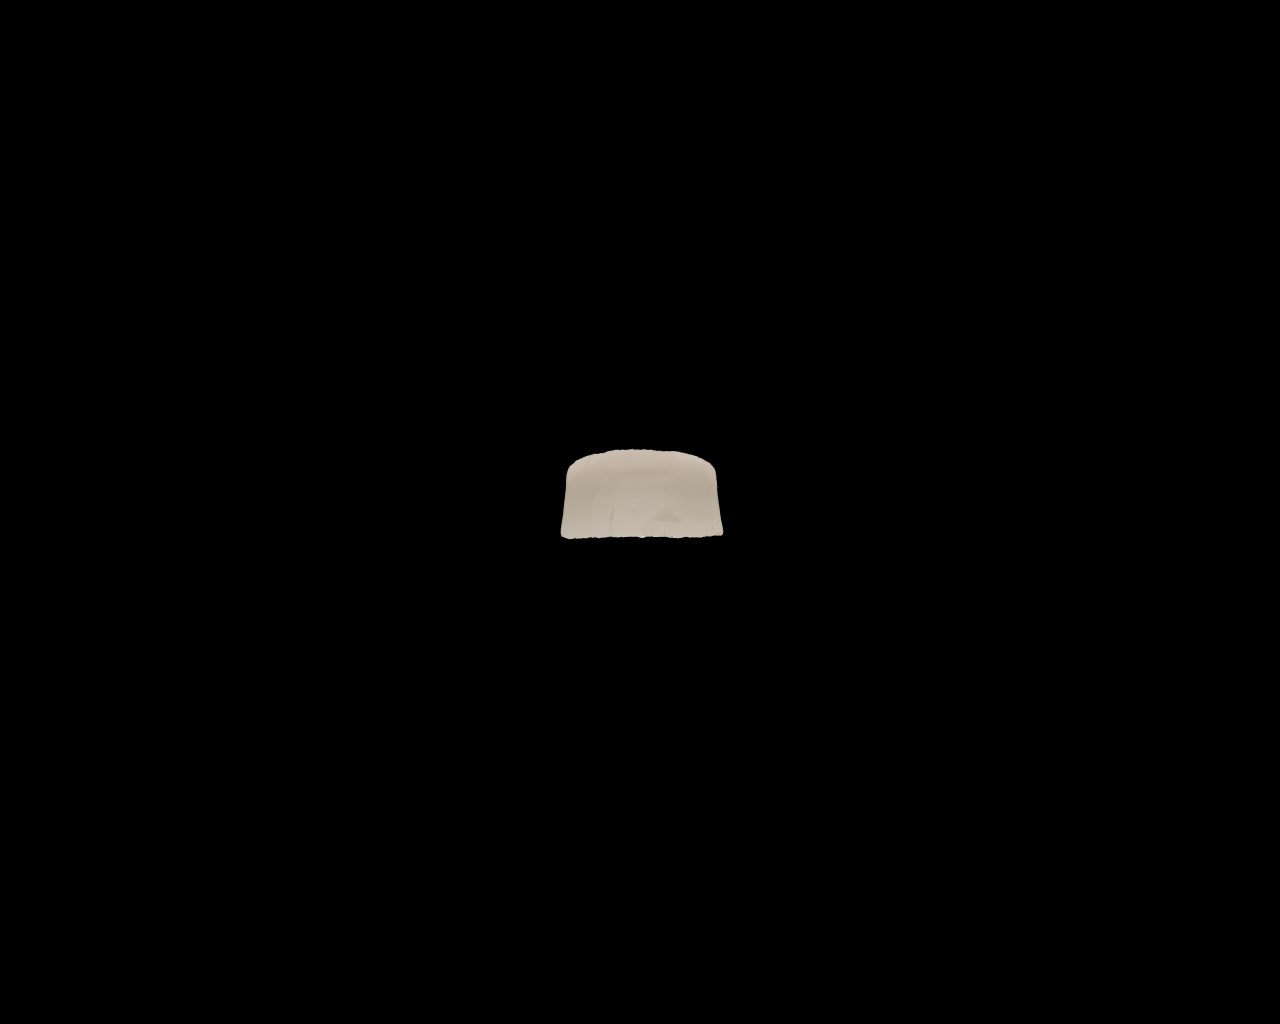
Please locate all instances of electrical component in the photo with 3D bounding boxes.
[{"bbox_3d":[0.001,-0.003,0.650,0.099,0.064,0.099,0,-14,0],"label":"electrical component"}]
